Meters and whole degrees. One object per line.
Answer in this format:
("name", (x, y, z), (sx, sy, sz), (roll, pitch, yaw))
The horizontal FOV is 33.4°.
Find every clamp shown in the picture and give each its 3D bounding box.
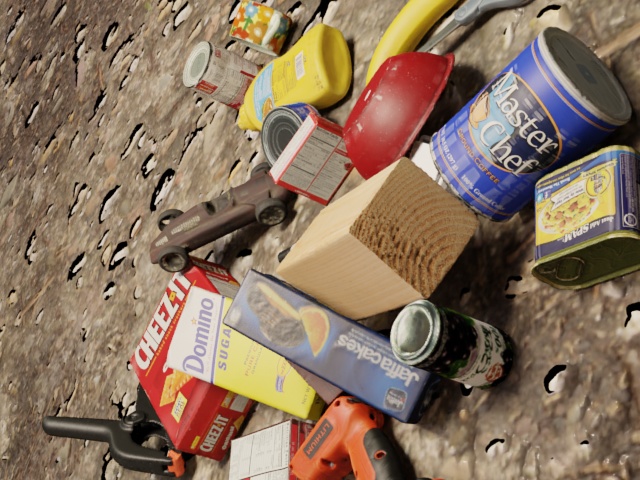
("clamp", (-0.223, 0.227, 1.324), (0.210, 0.164, 0.036), (20, 131, 40))

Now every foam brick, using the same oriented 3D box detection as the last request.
("foam brick", (0.007, 0.118, 1.038), (0.053, 0.051, 0.078), (-46, 72, 5))

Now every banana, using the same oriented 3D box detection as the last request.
("banana", (0.101, -0.218, 1.159), (0.070, 0.037, 0.198), (44, 111, 36))

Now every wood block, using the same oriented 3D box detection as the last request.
("wood block", (0.047, 0.008, 0.979), (0.090, 0.091, 0.206), (-53, 8, -20))

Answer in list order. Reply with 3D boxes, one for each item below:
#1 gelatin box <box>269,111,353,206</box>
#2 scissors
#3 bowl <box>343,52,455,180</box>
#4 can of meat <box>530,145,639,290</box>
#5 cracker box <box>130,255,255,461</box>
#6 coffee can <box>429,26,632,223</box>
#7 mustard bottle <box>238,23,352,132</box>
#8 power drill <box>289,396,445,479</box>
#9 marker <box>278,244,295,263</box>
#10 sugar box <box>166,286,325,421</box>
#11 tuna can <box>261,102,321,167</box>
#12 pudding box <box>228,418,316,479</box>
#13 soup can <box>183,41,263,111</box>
("gelatin box", (-0.002, -0.091, 1.196), (0.089, 0.073, 0.030), (-55, 35, 20))
("scissors", (0.155, -0.248, 1.094), (0.202, 0.016, 0.096), (-24, 50, 39))
("bowl", (0.069, -0.131, 1.074), (0.162, 0.055, 0.162), (-58, 9, 13))
("can of meat", (0.217, -0.017, 0.848), (0.102, 0.057, 0.084), (-26, 49, 45))
("cracker box", (-0.141, 0.133, 1.268), (0.164, 0.072, 0.214), (-61, 32, 9))
("coffee can", (0.177, -0.097, 0.910), (0.141, 0.102, 0.103), (-44, 40, 33))
("mustard bottle", (-0.041, -0.182, 1.319), (0.192, 0.058, 0.096), (-28, 60, 45))
("power drill", (0.038, 0.247, 0.957), (0.184, 0.057, 0.188), (-54, 38, 14))
("marker", (-0.008, 0.002, 1.200), (0.121, 0.020, 0.020), (-31, 48, 44))
("sugar box", (-0.070, 0.117, 1.119), (0.176, 0.048, 0.093), (16, 85, 21))
("tuna can", (-0.031, -0.118, 1.253), (0.086, 0.033, 0.086), (16, 113, 43))
("pudding box", (-0.051, 0.242, 1.107), (0.114, 0.039, 0.090), (-27, 50, 44))
("soup can", (-0.122, -0.214, 1.414), (0.069, 0.102, 0.068), (-32, 47, 43))
